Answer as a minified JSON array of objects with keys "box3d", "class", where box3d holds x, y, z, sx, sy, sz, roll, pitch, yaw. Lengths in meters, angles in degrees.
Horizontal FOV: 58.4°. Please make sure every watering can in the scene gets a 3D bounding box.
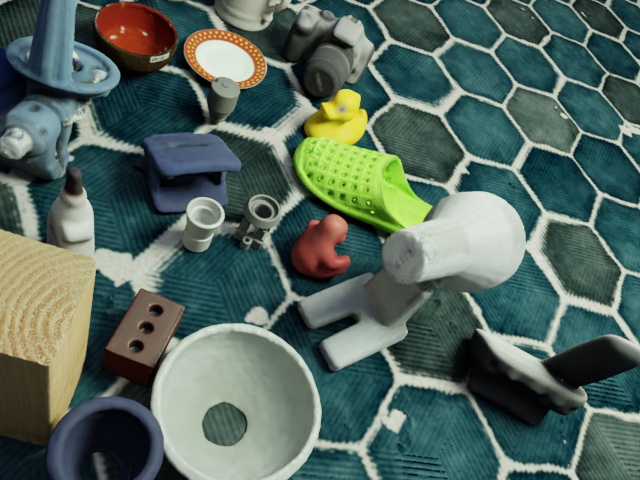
[{"box3d":[-0.107,-0.451,0.921,0.173,0.194,0.101,30,50,-3],"class":"watering can"}]

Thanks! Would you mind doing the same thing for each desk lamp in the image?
[{"box3d":[0.109,0.043,0.666,0.204,0.213,0.118,-19,67,-34],"class":"desk lamp"}]

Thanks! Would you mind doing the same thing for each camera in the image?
[{"box3d":[0.009,-0.308,0.937,0.143,0.100,0.137,28,50,-4],"class":"camera"}]

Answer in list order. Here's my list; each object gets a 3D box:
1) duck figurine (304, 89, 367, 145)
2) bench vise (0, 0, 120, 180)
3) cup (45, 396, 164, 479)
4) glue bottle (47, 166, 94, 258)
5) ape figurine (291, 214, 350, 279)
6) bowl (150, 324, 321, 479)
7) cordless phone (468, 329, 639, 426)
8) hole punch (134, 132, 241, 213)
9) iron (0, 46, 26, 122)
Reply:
[{"box3d":[0.034,-0.193,0.878,0.105,0.086,0.077,-15,65,-32],"class":"duck figurine"},{"box3d":[-0.285,-0.183,0.635,0.122,0.219,0.207,4,56,-22],"class":"bench vise"},{"box3d":[-0.181,0.205,0.495,0.092,0.095,0.117,-22,69,-35],"class":"cup"},{"box3d":[-0.244,-0.013,0.566,0.037,0.173,0.078,-13,64,-31],"class":"glue bottle"},{"box3d":[0.007,0.003,0.725,0.076,0.092,0.077,-7,61,-29],"class":"ape figurine"},{"box3d":[-0.088,0.173,0.574,0.168,0.074,0.167,12,53,-17],"class":"bowl"},{"box3d":[0.279,0.140,0.696,0.148,0.185,0.094,26,50,-6],"class":"cordless phone"},{"box3d":[-0.166,-0.098,0.715,0.109,0.091,0.101,-9,62,-30],"class":"hole punch"},{"box3d":[-0.433,-0.183,0.617,0.259,0.141,0.118,-27,72,-36],"class":"iron"}]
